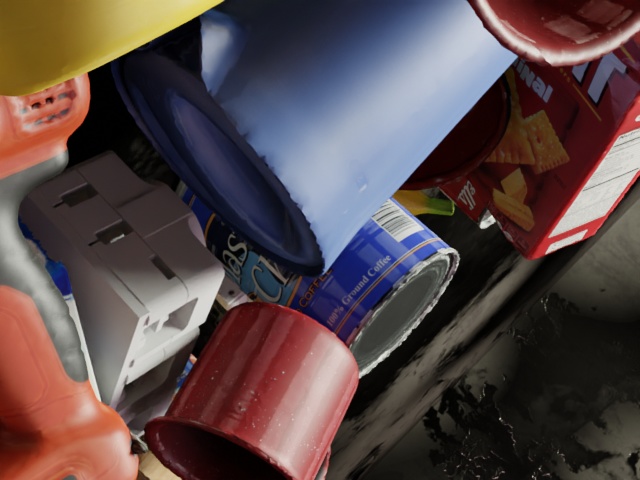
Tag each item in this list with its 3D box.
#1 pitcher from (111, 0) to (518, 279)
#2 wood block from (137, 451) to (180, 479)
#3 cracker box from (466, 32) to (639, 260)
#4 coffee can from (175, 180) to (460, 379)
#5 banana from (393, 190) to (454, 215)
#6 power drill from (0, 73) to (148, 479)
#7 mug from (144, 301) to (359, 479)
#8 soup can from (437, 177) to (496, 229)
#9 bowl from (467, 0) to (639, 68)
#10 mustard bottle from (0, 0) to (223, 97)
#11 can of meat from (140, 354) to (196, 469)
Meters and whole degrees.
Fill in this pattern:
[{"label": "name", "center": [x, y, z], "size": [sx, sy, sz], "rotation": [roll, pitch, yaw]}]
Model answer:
[{"label": "pitcher", "center": [0.034, -0.102, 0.509], "size": [0.242, 0.145, 0.149], "rotation": [-44, -169, -16]}, {"label": "wood block", "center": [-0.085, 0.161, 0.840], "size": [0.090, 0.091, 0.205], "rotation": [-58, 172, 34]}, {"label": "cracker box", "center": [0.143, -0.109, 0.678], "size": [0.072, 0.164, 0.214], "rotation": [-22, 157, -21]}, {"label": "coffee can", "center": [-0.004, 0.001, 0.627], "size": [0.102, 0.140, 0.103], "rotation": [-41, 160, -19]}, {"label": "banana", "center": [0.035, -0.041, 0.779], "size": [0.070, 0.037, 0.197], "rotation": [-6, 174, 26]}, {"label": "power drill", "center": [-0.145, 0.033, 0.365], "size": [0.184, 0.057, 0.187], "rotation": [-28, 121, -33]}, {"label": "mug", "center": [-0.025, 0.094, 0.558], "size": [0.117, 0.093, 0.081], "rotation": [56, 48, -36]}, {"label": "soup can", "center": [0.110, -0.067, 0.820], "size": [0.068, 0.102, 0.068], "rotation": [-41, 163, -16]}, {"label": "bowl", "center": [0.090, -0.152, 0.411], "size": [0.161, 0.055, 0.162], "rotation": [-18, 120, -33]}, {"label": "mustard bottle", "center": [-0.067, -0.094, 0.335], "size": [0.191, 0.096, 0.058], "rotation": [-36, 135, -27]}, {"label": "can of meat", "center": [-0.111, 0.097, 0.710], "size": [0.057, 0.084, 0.102], "rotation": [-39, 162, -22]}]
